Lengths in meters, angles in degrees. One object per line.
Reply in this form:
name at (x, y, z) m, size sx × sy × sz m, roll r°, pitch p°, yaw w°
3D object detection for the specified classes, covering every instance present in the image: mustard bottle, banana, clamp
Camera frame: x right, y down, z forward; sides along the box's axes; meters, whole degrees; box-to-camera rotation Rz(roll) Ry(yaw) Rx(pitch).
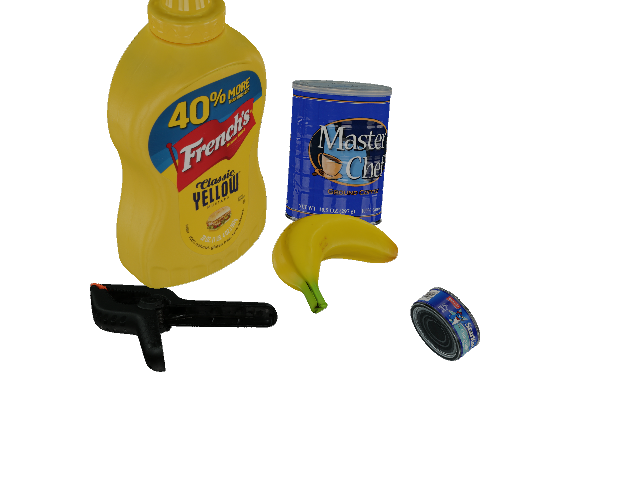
mustard bottle at (-0.074, -0.067, 0.606) m, size 0.096 × 0.192 × 0.058 m, roll -27°, pitch 49°, yaw -31°
banana at (0.007, 0.009, 0.847) m, size 0.037 × 0.069 × 0.197 m, roll -35°, pitch -2°, yaw 25°
clamp at (-0.173, 0.080, 1.091) m, size 0.210 × 0.036 × 0.164 m, roll 10°, pitch 20°, yaw 33°

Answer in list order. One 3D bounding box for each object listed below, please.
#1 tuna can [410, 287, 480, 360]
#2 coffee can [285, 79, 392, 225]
tuna can at (0.147, 0.100, 1.266) m, size 0.033 × 0.086 × 0.086 m, roll -35°, pitch 15°, yaw -23°
coffee can at (0.018, -0.092, 1.108) m, size 0.103 × 0.140 × 0.103 m, roll 4°, pitch 12°, yaw -1°
